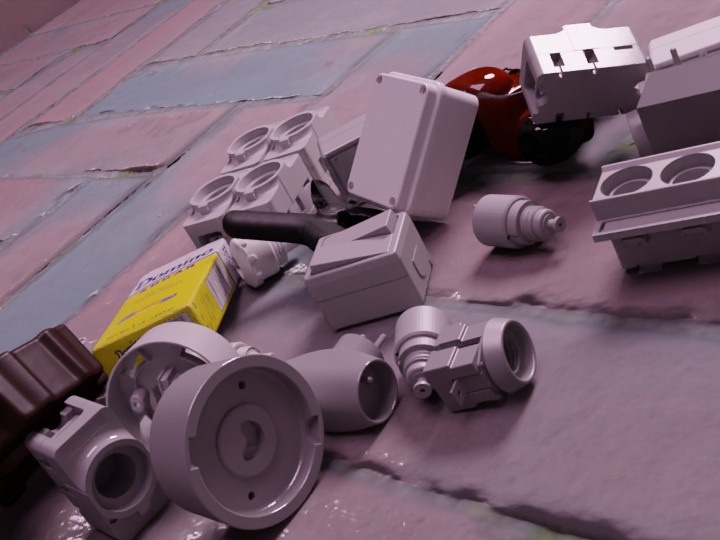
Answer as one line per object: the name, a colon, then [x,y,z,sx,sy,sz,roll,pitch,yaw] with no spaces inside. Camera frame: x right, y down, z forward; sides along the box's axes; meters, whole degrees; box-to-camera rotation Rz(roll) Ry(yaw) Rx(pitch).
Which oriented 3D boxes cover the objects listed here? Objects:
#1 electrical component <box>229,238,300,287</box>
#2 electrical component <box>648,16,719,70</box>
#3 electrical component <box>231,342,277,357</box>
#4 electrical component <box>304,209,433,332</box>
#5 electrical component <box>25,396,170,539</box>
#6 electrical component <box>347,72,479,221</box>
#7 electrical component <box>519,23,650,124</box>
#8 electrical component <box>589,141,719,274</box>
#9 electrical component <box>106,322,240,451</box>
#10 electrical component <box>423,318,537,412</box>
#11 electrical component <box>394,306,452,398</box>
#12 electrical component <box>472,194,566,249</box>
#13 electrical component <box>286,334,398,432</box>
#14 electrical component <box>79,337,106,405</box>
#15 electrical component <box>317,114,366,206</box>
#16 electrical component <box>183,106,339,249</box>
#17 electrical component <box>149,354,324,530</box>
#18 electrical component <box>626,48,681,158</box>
electrical component: [-0.084,-0.017,0.970,0.062,0.048,0.048,-28,26,-15]
electrical component: [0.271,-0.158,0.851,0.096,0.061,0.061,-17,29,23]
electrical component: [-0.092,0.072,0.834,0.061,0.035,0.035,-9,33,31]
electrical component: [0.000,0.000,0.840,0.096,0.061,0.061,-17,30,23]
electrical component: [-0.177,0.138,0.742,0.056,0.089,0.050,6,43,49]
electrical component: [0.043,-0.105,0.911,0.078,0.057,0.113,25,103,49]
electrical component: [0.175,-0.156,0.847,0.089,0.050,0.055,-7,48,-3]
electrical component: [0.221,-0.042,0.698,0.121,0.063,0.078,-10,32,33]
electrical component: [-0.131,0.090,0.776,0.099,0.099,0.064,-18,22,20]
electrical component: [0.078,0.058,0.684,0.055,0.048,0.066,-19,28,36]
electrical component: [0.043,0.057,0.723,0.040,0.040,0.078,-21,28,16]
electrical component: [0.120,-0.036,0.809,0.078,0.040,0.040,7,44,49]
electrical component: [-0.009,0.071,0.746,0.077,0.043,0.079,-4,36,40]
electrical component: [-0.237,0.094,0.903,0.081,0.063,0.042,-20,29,16]
electrical component: [0.015,-0.113,1.021,0.096,0.061,0.061,-27,27,5]
electrical component: [-0.092,-0.090,1.085,0.105,0.060,0.186,-13,31,28]
electrical component: [-0.083,0.108,0.688,0.060,0.108,0.108,-8,33,48]
electrical component: [0.239,-0.127,0.810,0.077,0.079,0.044,-20,20,19]
